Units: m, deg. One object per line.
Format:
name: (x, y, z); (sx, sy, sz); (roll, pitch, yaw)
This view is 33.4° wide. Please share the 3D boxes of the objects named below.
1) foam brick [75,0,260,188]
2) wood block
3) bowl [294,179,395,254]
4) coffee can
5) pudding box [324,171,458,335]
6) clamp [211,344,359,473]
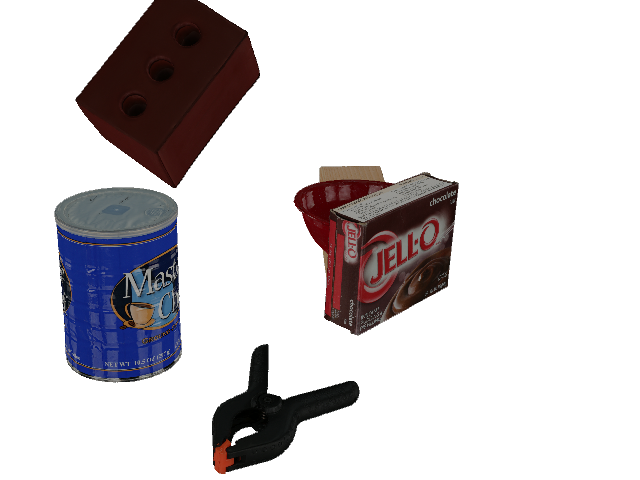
foam brick: (-0.076, -0.077, 0.540); (0.053, 0.078, 0.051); (33, -9, 12)
wood block: (0.048, -0.023, 1.459); (0.090, 0.090, 0.206); (0, 26, -4)
bowl: (0.051, -0.014, 1.119); (0.162, 0.055, 0.162); (4, 21, -2)
coffee can: (-0.173, 0.037, 0.925); (0.103, 0.140, 0.103); (1, 23, -1)
pudding box: (0.053, 0.007, 0.789); (0.039, 0.090, 0.113); (24, 33, 34)
clamp: (-0.056, 0.159, 1.031); (0.120, 0.039, 0.171); (21, 33, 34)
